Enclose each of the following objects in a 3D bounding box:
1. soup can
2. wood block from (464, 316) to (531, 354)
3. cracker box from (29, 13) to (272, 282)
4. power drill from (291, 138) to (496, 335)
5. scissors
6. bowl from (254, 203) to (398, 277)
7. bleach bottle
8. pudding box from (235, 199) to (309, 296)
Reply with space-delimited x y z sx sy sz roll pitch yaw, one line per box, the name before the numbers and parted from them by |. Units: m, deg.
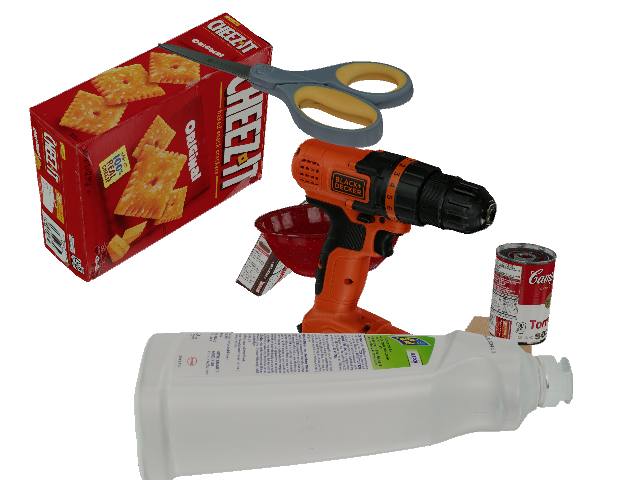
soup can | 0.230 0.061 1.223 0.068 0.102 0.068 2 18 -1
wood block | 0.244 0.187 1.544 0.091 0.090 0.205 3 17 20
cracker box | -0.142 -0.081 0.933 0.072 0.164 0.213 39 53 25
power drill | 0.053 0.017 0.896 0.185 0.188 0.057 19 25 32
scissors | -0.019 -0.118 0.742 0.096 0.016 0.202 -30 46 -28
bowl | 0.014 0.001 1.106 0.162 0.055 0.162 -4 13 1
bleach bottle | 0.023 0.091 0.625 0.250 0.068 0.102 -2 19 -2
pudding box | -0.047 0.009 1.303 0.039 0.090 0.113 35 32 9
